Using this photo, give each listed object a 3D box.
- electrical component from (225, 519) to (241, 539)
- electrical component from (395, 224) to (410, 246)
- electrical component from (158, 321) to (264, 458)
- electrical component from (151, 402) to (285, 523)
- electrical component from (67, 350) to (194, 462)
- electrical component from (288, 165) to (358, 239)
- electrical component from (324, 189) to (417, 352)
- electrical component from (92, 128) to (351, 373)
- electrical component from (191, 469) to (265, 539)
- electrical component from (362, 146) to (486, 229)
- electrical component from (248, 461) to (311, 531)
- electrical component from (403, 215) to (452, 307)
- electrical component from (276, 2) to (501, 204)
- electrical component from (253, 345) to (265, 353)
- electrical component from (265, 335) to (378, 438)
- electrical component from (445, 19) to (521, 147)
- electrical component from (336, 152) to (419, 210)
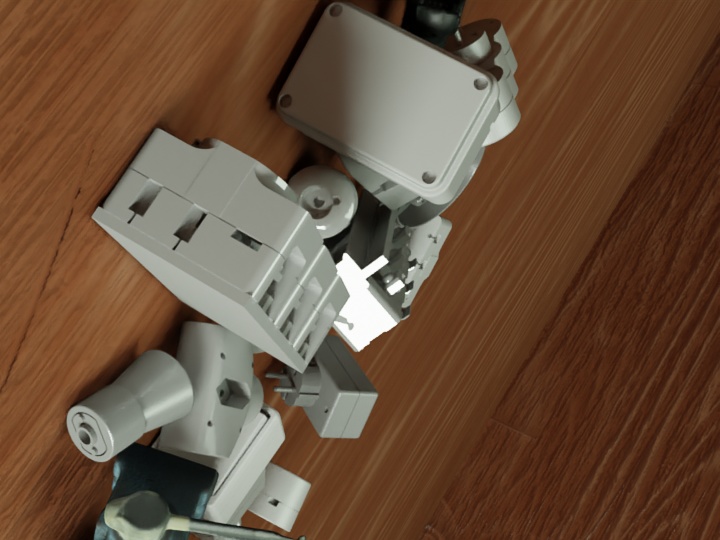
[{"bbox_3d":[-0.119,0.222,0.915,0.035,0.035,0.061,-51,165,-31],"label":"electrical component"},{"bbox_3d":[0.004,-0.006,0.890,0.099,0.064,0.099,17,90,-83],"label":"electrical component"},{"bbox_3d":[-0.086,0.077,0.671,0.079,0.043,0.077,29,68,-60],"label":"electrical component"},{"bbox_3d":[-0.103,0.127,0.736,0.096,0.062,0.061,-54,164,-22],"label":"electrical component"},{"bbox_3d":[-0.130,0.078,0.601,0.065,0.044,0.044,-35,151,-50],"label":"electrical component"},{"bbox_3d":[-0.022,-0.047,0.722,0.048,0.048,0.062,-64,173,11],"label":"electrical component"},{"bbox_3d":[0.000,0.000,0.744,0.079,0.063,0.121,-36,-164,19],"label":"electrical component"},{"bbox_3d":[-0.063,-0.008,0.566,0.061,0.089,0.150,-58,165,-11],"label":"electrical component"},{"bbox_3d":[-0.111,0.180,0.838,0.065,0.047,0.076,-51,163,-31],"label":"electrical component"},{"bbox_3d":[0.048,-0.082,0.844,0.099,0.064,0.099,-54,164,-24],"label":"electrical component"},{"bbox_3d":[-0.077,0.205,0.985,0.047,0.055,0.055,-61,166,-13],"label":"electrical component"},{"bbox_3d":[0.038,-0.015,0.963,0.089,0.050,0.056,-62,165,6],"label":"electrical component"},{"bbox_3d":[0.017,-0.096,0.624,0.078,0.113,0.057,-61,168,1],"label":"electrical component"},{"bbox_3d":[-0.068,0.020,0.690,0.045,0.045,0.055,-50,162,-35],"label":"electrical component"},{"bbox_3d":[-0.041,0.093,0.877,0.076,0.083,0.047,7,118,-32],"label":"electrical component"},{"bbox_3d":[0.081,-0.154,0.792,0.138,0.052,0.073,-81,148,-55],"label":"electrical component"},{"bbox_3d":[0.023,-0.085,0.708,0.059,0.053,0.095,-29,156,13],"label":"electrical component"}]
